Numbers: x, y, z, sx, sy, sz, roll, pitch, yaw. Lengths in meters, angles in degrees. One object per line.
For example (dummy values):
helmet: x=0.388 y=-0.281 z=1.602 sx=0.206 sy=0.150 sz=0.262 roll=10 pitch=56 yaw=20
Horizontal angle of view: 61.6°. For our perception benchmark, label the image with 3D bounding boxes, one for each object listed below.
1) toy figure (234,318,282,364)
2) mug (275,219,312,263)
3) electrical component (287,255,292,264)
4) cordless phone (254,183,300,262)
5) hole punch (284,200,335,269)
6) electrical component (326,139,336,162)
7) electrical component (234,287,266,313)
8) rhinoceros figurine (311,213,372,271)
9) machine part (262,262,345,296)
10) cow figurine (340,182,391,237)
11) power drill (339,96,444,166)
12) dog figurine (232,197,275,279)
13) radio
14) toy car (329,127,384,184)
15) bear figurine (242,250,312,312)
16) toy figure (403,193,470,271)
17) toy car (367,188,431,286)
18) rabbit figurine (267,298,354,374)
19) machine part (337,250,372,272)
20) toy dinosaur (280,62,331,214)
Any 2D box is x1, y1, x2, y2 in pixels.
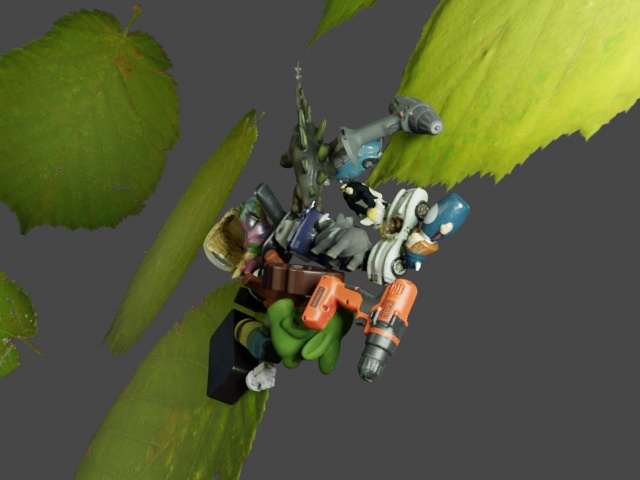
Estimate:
toy figure: x=-0.142 y=0.232 z=1.261 sx=0.082 sy=0.089 sz=0.180 roll=-55 pitch=22 yaw=-6
mug: x=-0.054 y=-0.013 z=1.341 sx=0.081 sy=0.107 sz=0.109 roll=-36 pitch=36 yaw=39
electrical component: x=-0.100 y=0.052 z=1.458 sx=0.094 sy=0.021 sz=0.063 roll=-59 pitch=25 yaw=0
cordless phone: x=-0.126 y=-0.044 z=1.384 sx=0.089 sy=0.184 sz=0.146 roll=-3 pitch=41 yaw=43
hole punch: x=-0.003 y=-0.004 z=1.235 sx=0.142 sy=0.115 sz=0.092 roll=-60 pitch=33 yaw=0
electrical component: x=0.054 y=-0.247 z=1.473 sx=0.102 sy=0.045 sz=0.078 roll=-34 pitch=64 yaw=49
electrical component: x=-0.191 y=0.160 z=1.449 sx=0.119 sy=0.074 sz=0.048 roll=-3 pitch=60 yaw=56
rhinoceros figurine: x=0.038 y=-0.004 z=1.110 sx=0.112 sy=0.073 sz=0.190 roll=-59 pitch=22 yaw=-2
machine part: x=-0.036 y=0.083 z=1.126 sx=0.179 sy=0.179 sz=0.056 roll=5 pitch=90 yaw=63
cow figurine: x=0.103 y=-0.069 z=1.117 sx=0.068 sy=0.098 sz=0.167 roll=-51 pitch=30 yaw=9
power drill: x=0.148 y=-0.243 z=1.175 sx=0.207 sy=0.085 sz=0.232 roll=-28 pitch=27 yaw=12
dog figurine: x=-0.186 y=0.008 z=1.497 sx=0.108 sy=0.191 sz=0.219 roll=-20 pitch=30 yaw=46
radio: x=-0.225 y=0.295 z=1.370 sx=0.131 sy=0.073 sz=0.230 roll=-51 pitch=24 yaw=20
toy car: x=0.077 y=-0.217 z=1.324 sx=0.162 sy=0.103 sz=0.109 roll=-33 pitch=35 yaw=41
bear figurine: x=-0.094 y=0.123 z=1.247 sx=0.120 sy=0.132 sz=0.196 roll=-46 pitch=20 yaw=5
toy figure: x=0.195 y=-0.013 z=0.938 sx=0.154 sy=0.058 sz=0.064 roll=-50 pitch=-13 yaw=23
toy car: x=0.147 y=-0.007 z=1.016 sx=0.074 sy=0.056 sz=0.201 roll=3 pitch=65 yaw=63
rabbit figurine: x=-0.011 y=0.174 z=1.055 sx=0.170 sy=0.121 sz=0.159 roll=-27 pitch=42 yaw=27
machine part: x=0.079 y=0.036 z=1.120 sx=0.084 sy=0.039 sz=0.139 roll=-56 pitch=23 yaw=-5
toy dinosaur: x=-0.032 y=-0.232 z=1.380 sx=0.198 sy=0.105 sz=0.471 roll=119 pitch=142 yaw=-60
